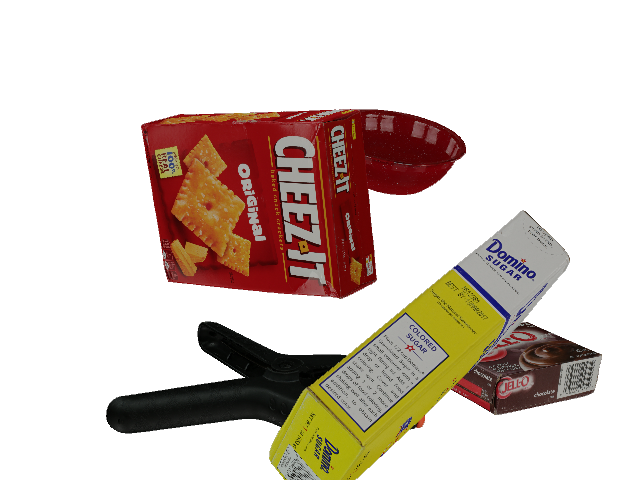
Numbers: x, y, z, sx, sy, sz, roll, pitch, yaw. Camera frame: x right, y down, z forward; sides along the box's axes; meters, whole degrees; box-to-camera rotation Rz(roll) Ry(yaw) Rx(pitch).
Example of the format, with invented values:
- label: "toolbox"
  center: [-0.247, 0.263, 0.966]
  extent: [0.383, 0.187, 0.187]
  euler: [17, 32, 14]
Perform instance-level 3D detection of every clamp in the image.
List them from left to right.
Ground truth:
- label: "clamp"
  center: [-0.027, 0.101, 0.768]
  extent: [0.210, 0.036, 0.164]
  euler: [3, 19, 10]

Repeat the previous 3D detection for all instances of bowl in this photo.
- label: "bowl"
  center: [0.080, -0.095, 1.211]
  extent: [0.162, 0.055, 0.162]
  euler: [7, 27, -4]

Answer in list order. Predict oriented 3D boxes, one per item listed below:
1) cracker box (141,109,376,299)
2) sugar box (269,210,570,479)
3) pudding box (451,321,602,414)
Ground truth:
- label: "cracker box"
  center: [-0.061, -0.037, 1.006]
  extent: [0.214, 0.164, 0.071]
  euler: [4, 18, 35]
- label: "sugar box"
  center: [0.055, 0.063, 0.568]
  extent: [0.176, 0.048, 0.093]
  euler: [-33, -18, -32]
- label: "pudding box"
  center: [0.155, 0.101, 0.867]
  extent: [0.113, 0.039, 0.090]
  euler: [-3, 17, -32]
